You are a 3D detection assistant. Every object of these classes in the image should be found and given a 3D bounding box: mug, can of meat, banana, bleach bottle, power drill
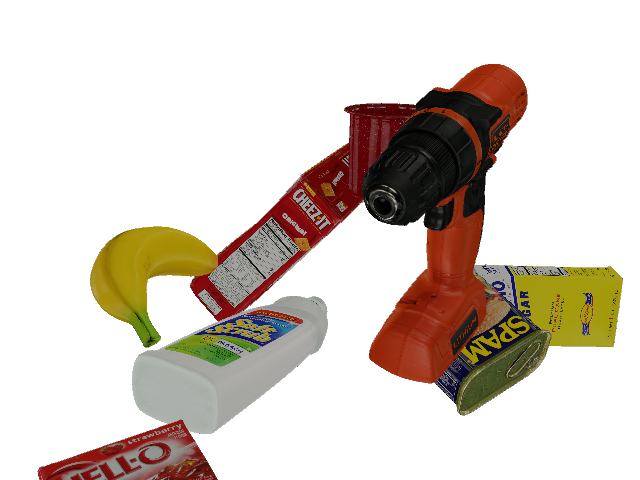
[{"bbox_3d":[0.079,-0.081,0.995,0.117,0.081,0.093,2,14,1],"label":"mug"},{"bbox_3d":[0.129,0.086,0.908,0.102,0.057,0.084,-27,53,-26],"label":"can of meat"},{"bbox_3d":[-0.121,0.022,0.760,0.037,0.069,0.197,-34,8,15],"label":"banana"},{"bbox_3d":[-0.073,0.108,1.079,0.103,0.068,0.250,15,24,26],"label":"bleach bottle"},{"bbox_3d":[0.074,-0.003,0.682,0.057,0.188,0.184,22,37,23],"label":"power drill"}]

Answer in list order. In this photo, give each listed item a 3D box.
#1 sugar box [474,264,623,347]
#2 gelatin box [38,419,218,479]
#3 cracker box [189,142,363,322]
[{"bbox_3d":[0.266,0.079,1.280,0.176,0.093,0.048,0,18,-6],"label":"sugar box"},{"bbox_3d":[-0.105,0.141,0.593,0.089,0.030,0.073,-16,28,-20],"label":"gelatin box"},{"bbox_3d":[-0.038,-0.012,1.253,0.214,0.072,0.164,-42,1,29],"label":"cracker box"}]
